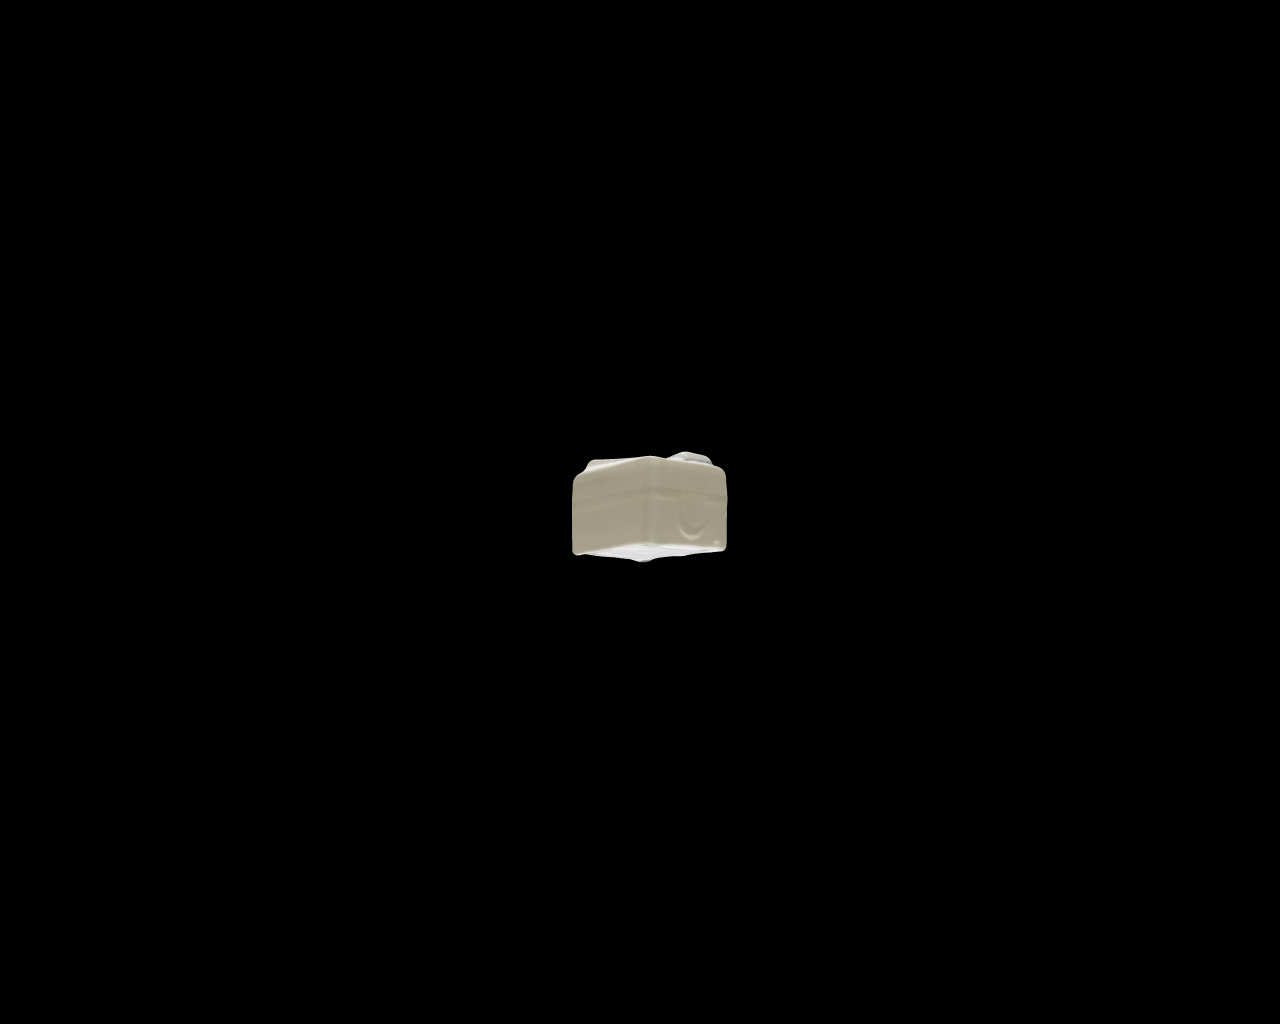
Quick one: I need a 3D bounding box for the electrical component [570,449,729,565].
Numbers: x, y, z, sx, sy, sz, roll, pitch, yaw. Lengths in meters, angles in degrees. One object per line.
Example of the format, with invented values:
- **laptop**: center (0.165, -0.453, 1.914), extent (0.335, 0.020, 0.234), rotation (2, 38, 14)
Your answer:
- **electrical component**: center (0.001, -0.003, 0.650), extent (0.062, 0.061, 0.096), rotation (7, -11, -39)
